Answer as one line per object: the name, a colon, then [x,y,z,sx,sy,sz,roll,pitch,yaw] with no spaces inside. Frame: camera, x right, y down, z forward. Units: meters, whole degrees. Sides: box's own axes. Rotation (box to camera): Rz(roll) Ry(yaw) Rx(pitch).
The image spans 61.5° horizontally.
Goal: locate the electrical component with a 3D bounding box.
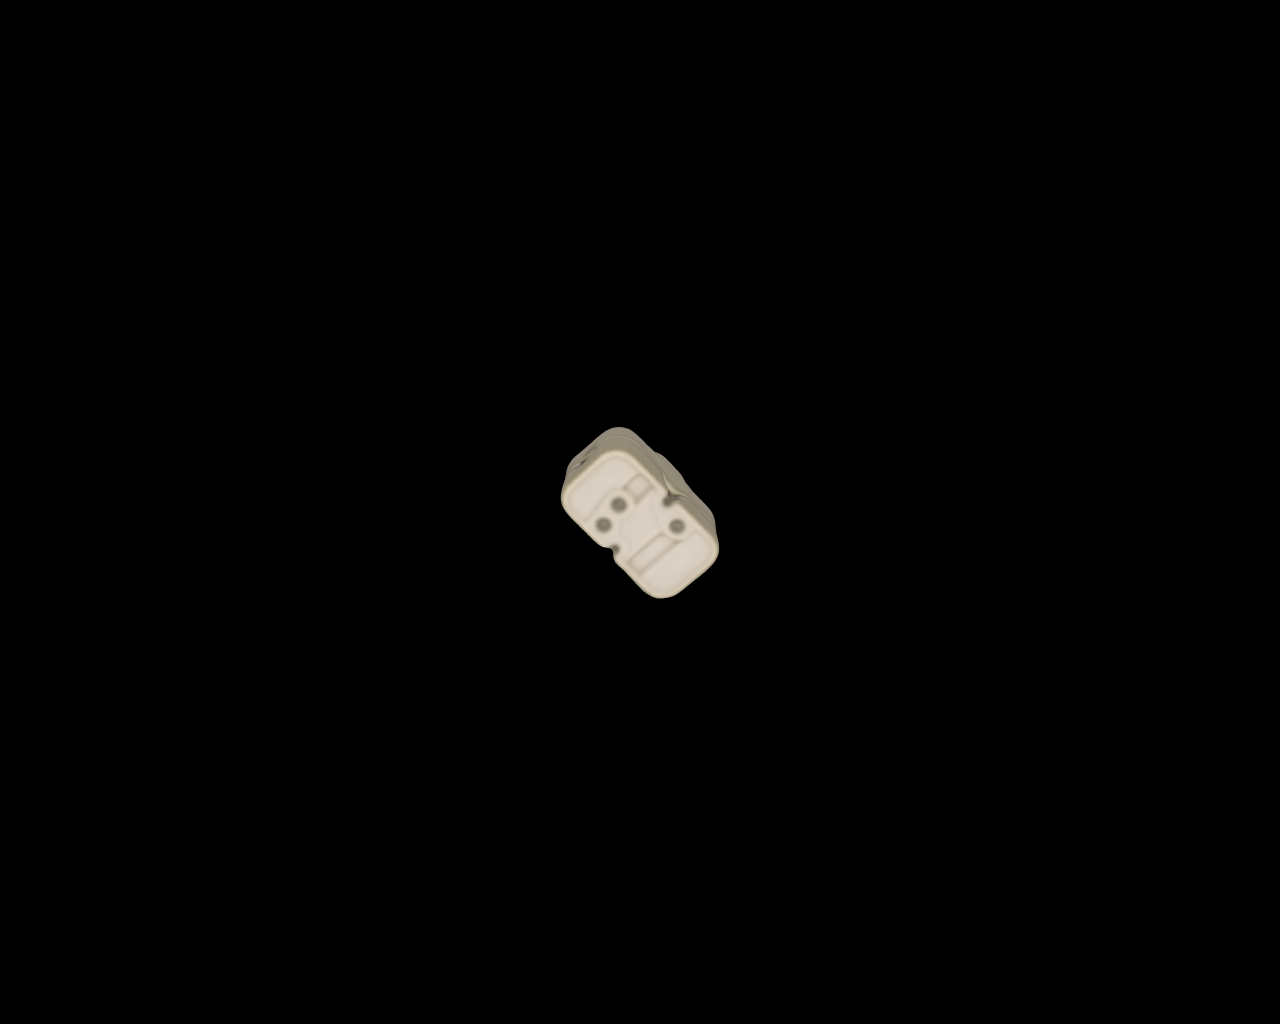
electrical component: [0.001,-0.003,0.650,0.053,0.095,0.059,-41,15,14]
